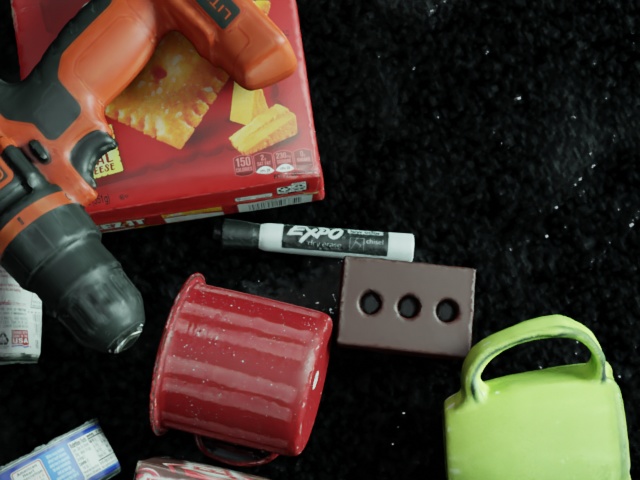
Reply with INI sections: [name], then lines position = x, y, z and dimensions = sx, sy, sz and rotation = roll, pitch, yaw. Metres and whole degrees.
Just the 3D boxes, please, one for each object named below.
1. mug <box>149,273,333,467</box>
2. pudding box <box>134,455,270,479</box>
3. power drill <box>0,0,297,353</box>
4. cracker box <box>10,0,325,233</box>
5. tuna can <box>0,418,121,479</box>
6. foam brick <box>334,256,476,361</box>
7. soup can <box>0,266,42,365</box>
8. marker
[mug]
position = -0.042, 0.082, 0.597
dimensions = 0.081, 0.093, 0.117
rotation = 12, 120, 7
[pudding box]
position = -0.053, 0.143, 0.575
dimensions = 0.090, 0.113, 0.039
rotation = 14, 78, 0
[power drill]
position = -0.105, -0.060, 0.557
dimensions = 0.187, 0.057, 0.184
rotation = -41, 82, -5
[cracker box]
position = -0.093, -0.119, 0.633
dimensions = 0.164, 0.072, 0.214
rotation = -8, 82, -2
[tuna can]
position = -0.154, 0.133, 0.588
dimensions = 0.086, 0.086, 0.034
rotation = -28, 86, -5
[foam brick]
position = 0.049, 0.041, 0.624
dimensions = 0.078, 0.051, 0.053
rotation = 5, 82, -1
[soup can]
position = -0.195, 0.020, 0.613
dimensions = 0.068, 0.068, 0.102
rotation = -2, 83, -2
[marker]
position = -0.004, 0.001, 0.644
dimensions = 0.121, 0.020, 0.020
rotation = 5, 82, -1
